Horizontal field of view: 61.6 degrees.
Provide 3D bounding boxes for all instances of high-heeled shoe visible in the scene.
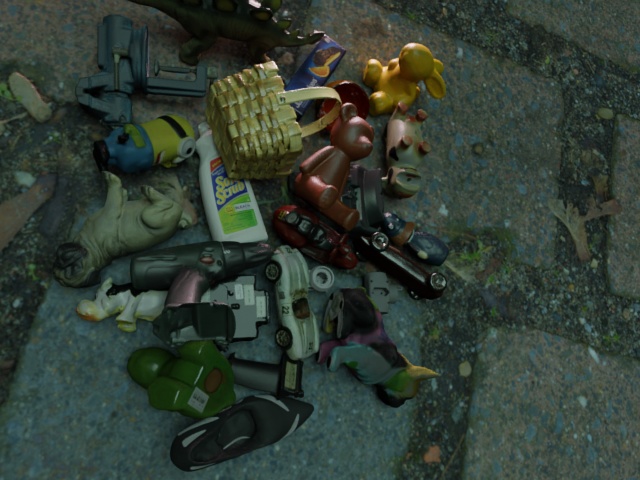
[{"bbox_3d":[-0.110,0.296,0.844,0.249,0.145,0.086,-13,80,-21],"label":"high-heeled shoe"}]

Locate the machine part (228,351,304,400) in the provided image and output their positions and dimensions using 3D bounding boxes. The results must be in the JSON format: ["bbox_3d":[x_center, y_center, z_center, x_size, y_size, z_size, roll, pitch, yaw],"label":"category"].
[{"bbox_3d":[-0.095,0.228,0.919,0.139,0.039,0.084,10,47,-12],"label":"machine part"}]

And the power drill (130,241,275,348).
[{"bbox_3d":[-0.173,0.066,0.822,0.232,0.085,0.207,-3,36,-12],"label":"power drill"}]

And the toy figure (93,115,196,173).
[{"bbox_3d":[-0.300,-0.167,0.930,0.180,0.082,0.089,-18,95,-36],"label":"toy figure"}]

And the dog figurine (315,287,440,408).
[{"bbox_3d":[0.111,0.196,0.973,0.219,0.108,0.191,18,77,-18],"label":"dog figurine"}]

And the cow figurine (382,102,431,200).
[{"bbox_3d":[0.168,-0.170,1.109,0.085,0.127,0.195,11,57,-17],"label":"cow figurine"}]

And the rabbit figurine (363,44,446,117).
[{"bbox_3d":[0.187,-0.338,1.126,0.162,0.173,0.122,7,68,-13],"label":"rabbit figurine"}]

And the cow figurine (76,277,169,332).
[{"bbox_3d":[-0.303,0.098,0.878,0.167,0.068,0.098,13,65,-19],"label":"cow figurine"}]

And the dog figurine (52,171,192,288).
[{"bbox_3d":[-0.323,0.007,0.884,0.172,0.121,0.190,17,75,6],"label":"dog figurine"}]

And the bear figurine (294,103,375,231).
[{"bbox_3d":[0.047,-0.135,0.966,0.196,0.132,0.120,-50,137,-4],"label":"bear figurine"}]

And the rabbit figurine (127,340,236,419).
[{"bbox_3d":[-0.218,0.206,0.843,0.159,0.170,0.121,44,59,-49],"label":"rabbit figurine"}]

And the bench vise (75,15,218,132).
[{"bbox_3d":[-0.307,-0.286,0.967,0.241,0.129,0.223,0,79,-16],"label":"bench vise"}]

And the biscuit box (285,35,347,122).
[{"bbox_3d":[-0.022,-0.328,1.109,0.063,0.059,0.202,34,67,-8],"label":"biscuit box"}]

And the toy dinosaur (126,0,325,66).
[{"bbox_3d":[-0.204,-0.424,1.000,0.471,0.198,0.105,0,71,-21],"label":"toy dinosaur"}]

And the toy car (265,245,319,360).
[{"bbox_3d":[-0.047,0.108,0.946,0.073,0.056,0.201,-4,84,-57],"label":"toy car"}]

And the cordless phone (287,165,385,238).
[{"bbox_3d":[0.030,-0.076,1.054,0.184,0.088,0.146,0,75,-8],"label":"cordless phone"}]

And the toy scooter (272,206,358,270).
[{"bbox_3d":[-0.002,-0.003,0.975,0.184,0.135,0.075,33,83,-8],"label":"toy scooter"}]

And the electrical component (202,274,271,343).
[{"bbox_3d":[-0.153,0.119,0.931,0.134,0.058,0.115,3,76,-19],"label":"electrical component"}]

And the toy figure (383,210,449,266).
[{"bbox_3d":[0.186,-0.002,1.086,0.154,0.064,0.057,31,104,-3],"label":"toy figure"}]

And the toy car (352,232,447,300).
[{"bbox_3d":[0.155,0.048,1.044,0.202,0.089,0.053,35,67,-5],"label":"toy car"}]
